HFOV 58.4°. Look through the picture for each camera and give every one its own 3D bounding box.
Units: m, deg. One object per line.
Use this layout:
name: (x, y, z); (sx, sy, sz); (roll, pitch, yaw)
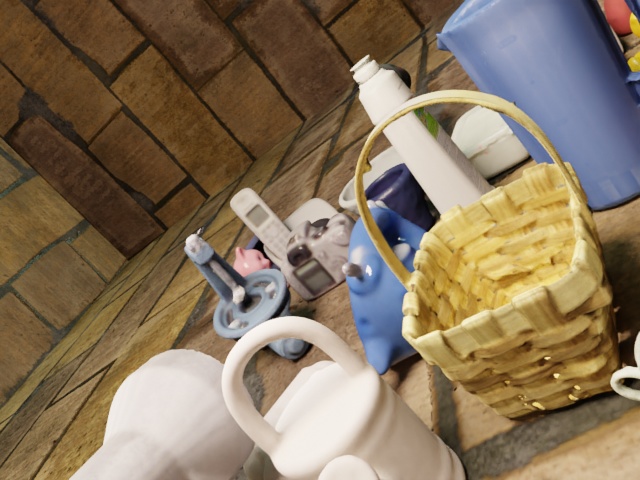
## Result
camera: (0.008, 0.003, 0.921); (0.143, 0.101, 0.137); (-34, 18, 24)

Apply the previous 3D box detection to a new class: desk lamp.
desk lamp: (-0.092, 0.211, 0.425); (0.118, 0.214, 0.203); (-35, 18, 19)

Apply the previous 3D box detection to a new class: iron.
iron: (0.082, 0.021, 0.640); (0.118, 0.141, 0.258); (-34, 18, 23)

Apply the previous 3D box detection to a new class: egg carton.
egg carton: (-0.005, 0.184, 0.550); (0.150, 0.069, 0.107); (-49, 18, -24)

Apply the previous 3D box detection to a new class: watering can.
watering can: (0.015, 0.136, 0.410); (0.101, 0.194, 0.172); (-48, 18, -20)

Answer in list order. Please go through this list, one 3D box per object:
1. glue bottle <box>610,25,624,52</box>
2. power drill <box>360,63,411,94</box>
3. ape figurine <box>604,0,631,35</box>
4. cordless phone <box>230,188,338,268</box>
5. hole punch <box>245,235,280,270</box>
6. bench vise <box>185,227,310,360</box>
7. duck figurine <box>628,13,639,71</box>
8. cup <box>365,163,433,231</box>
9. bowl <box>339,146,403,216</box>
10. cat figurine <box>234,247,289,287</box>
glue bottle: (0.356, -0.310, 0.806); (0.078, 0.173, 0.037); (-44, 17, -8)
power drill: (0.147, -0.203, 0.943); (0.075, 0.209, 0.229); (-34, 18, 23)
ape figurine: (0.456, -0.363, 0.858); (0.076, 0.092, 0.077); (-39, 17, 9)
cordless phone: (-0.057, -0.039, 1.026); (0.148, 0.185, 0.094); (-45, 17, -10)
hole punch: (-0.128, 0.044, 1.140); (0.101, 0.091, 0.109); (-24, 24, 45)
bench vise: (-0.129, 0.081, 0.822); (0.206, 0.220, 0.122); (-17, 29, 53)
duck figurine: (0.405, -0.246, 0.692); (0.104, 0.086, 0.077); (-43, 17, -6)
cup: (0.128, -0.055, 0.812); (0.117, 0.095, 0.091); (-37, 18, 16)
bowl: (0.116, -0.089, 0.957); (0.167, 0.075, 0.167); (-37, 17, 14)
cat figurine: (-0.119, 0.068, 1.013); (0.067, 0.118, 0.128); (-34, 19, 24)
